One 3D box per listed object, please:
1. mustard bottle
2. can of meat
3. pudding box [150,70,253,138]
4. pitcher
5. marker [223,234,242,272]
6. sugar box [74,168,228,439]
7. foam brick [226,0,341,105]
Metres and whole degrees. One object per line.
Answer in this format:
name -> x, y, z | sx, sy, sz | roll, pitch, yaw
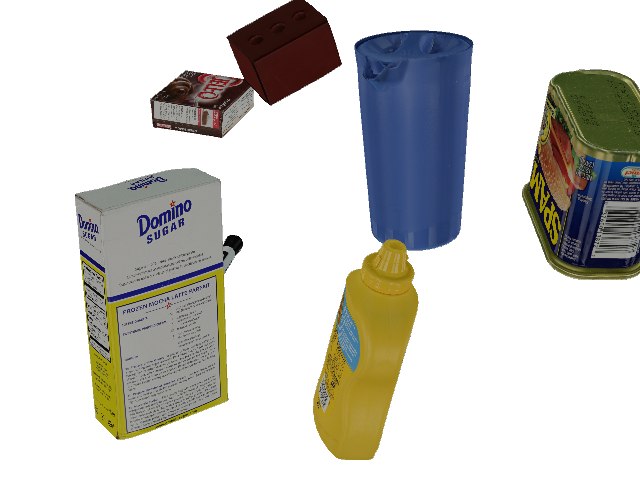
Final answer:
mustard bottle -> 0.039, 0.081, 0.868 | 0.058, 0.192, 0.096 | 5, 35, -11
can of meat -> 0.159, -0.041, 0.620 | 0.057, 0.084, 0.102 | 0, 36, -4
pudding box -> -0.136, -0.161, 1.249 | 0.090, 0.039, 0.113 | 9, 31, 13
pitcher -> 0.117, -0.120, 1.249 | 0.149, 0.243, 0.145 | -5, 25, -5
marker -> -0.100, 0.026, 1.042 | 0.020, 0.020, 0.121 | 0, 25, 15
sugar box -> -0.114, 0.043, 0.739 | 0.093, 0.176, 0.048 | -17, 28, -35
foam brick -> -0.030, -0.165, 0.926 | 0.078, 0.051, 0.053 | -31, 45, -10
